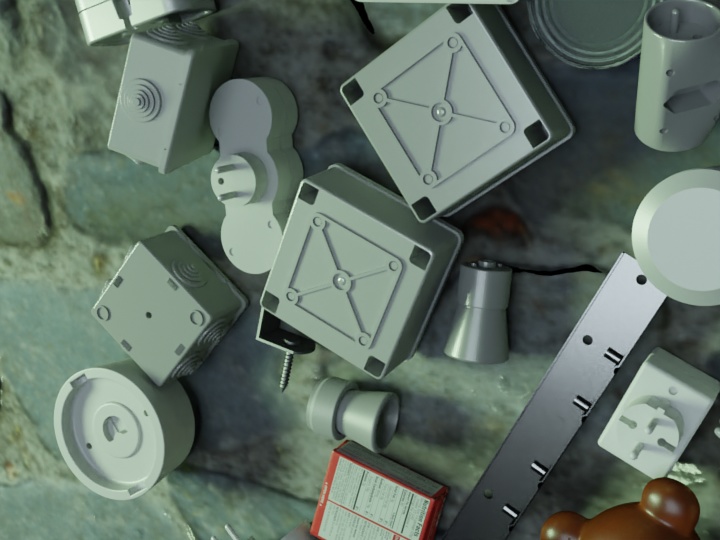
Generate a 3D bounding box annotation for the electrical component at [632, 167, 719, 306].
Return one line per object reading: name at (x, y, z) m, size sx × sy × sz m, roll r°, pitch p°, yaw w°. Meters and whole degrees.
electrical component at (0.206, -0.022, 0.639) m, size 0.080 × 0.051 × 0.080 m, roll 6°, pitch 104°, yaw 25°

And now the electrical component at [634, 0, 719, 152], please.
electrical component at (0.199, -0.115, 0.618) m, size 0.079 × 0.043 × 0.077 m, roll -15°, pitch 135°, yaw -6°

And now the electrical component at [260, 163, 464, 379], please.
electrical component at (0.000, 0.000, 0.740) m, size 0.109 × 0.056 × 0.108 m, roll 31°, pitch 119°, yaw 17°

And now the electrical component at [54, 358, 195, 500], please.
electrical component at (-0.183, 0.122, 0.861) m, size 0.108 × 0.060 × 0.108 m, roll 6°, pitch 104°, yaw 25°

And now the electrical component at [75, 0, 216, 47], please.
electrical component at (-0.159, -0.204, 0.779) m, size 0.095 × 0.054 × 0.059 m, roll -12°, pitch 96°, yaw 28°

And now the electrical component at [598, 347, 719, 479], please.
electrical component at (0.181, 0.095, 0.663) m, size 0.047 × 0.077 × 0.065 m, roll 31°, pitch 113°, yaw 17°

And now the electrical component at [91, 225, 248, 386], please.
electrical component at (-0.149, 0.029, 0.829) m, size 0.099 × 0.048 × 0.099 m, roll 45°, pitch 119°, yaw 10°

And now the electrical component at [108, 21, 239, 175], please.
electrical component at (-0.132, -0.123, 0.760) m, size 0.048 × 0.099 × 0.099 m, roll 21°, pitch 110°, yaw 8°

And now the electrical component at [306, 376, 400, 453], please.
electrical component at (-0.005, 0.103, 0.777) m, size 0.055 × 0.045 × 0.045 m, roll 13°, pitch 107°, yaw 24°

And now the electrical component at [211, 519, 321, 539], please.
electrical component at (-0.088, 0.234, 0.844) m, size 0.138 × 0.052 × 0.073 m, roll -43°, pitch 80°, yaw 28°

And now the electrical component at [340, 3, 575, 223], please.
electrical component at (0.062, -0.103, 0.690) m, size 0.109 × 0.056 × 0.108 m, roll -33°, pitch 86°, yaw 29°

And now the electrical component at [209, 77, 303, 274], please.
electrical component at (-0.080, -0.065, 0.760) m, size 0.052 × 0.074 × 0.138 m, roll 1°, pitch 102°, yaw 27°

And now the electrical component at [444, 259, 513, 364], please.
electrical component at (0.081, 0.026, 0.719) m, size 0.044 × 0.044 × 0.065 m, roll 10°, pitch 101°, yaw 24°

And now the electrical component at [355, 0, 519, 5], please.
electrical component at (0.045, -0.201, 0.626) m, size 0.113 × 0.057 × 0.078 m, roll 5°, pitch 144°, yaw 17°

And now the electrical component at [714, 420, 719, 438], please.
electrical component at (0.240, 0.118, 0.635) m, size 0.075 × 0.083 × 0.047 m, roll 45°, pitch 117°, yaw 11°
